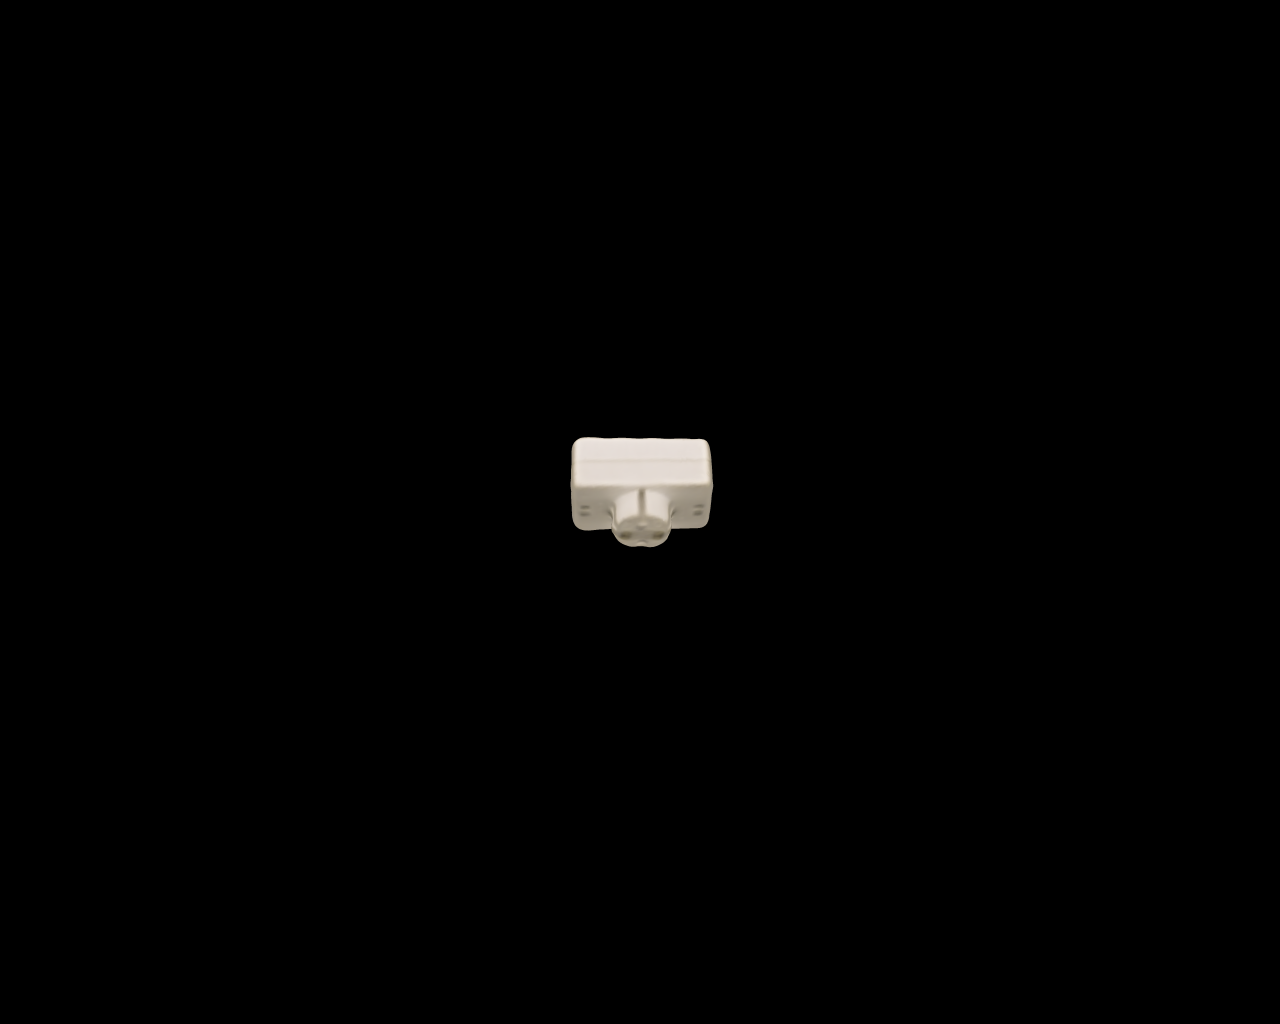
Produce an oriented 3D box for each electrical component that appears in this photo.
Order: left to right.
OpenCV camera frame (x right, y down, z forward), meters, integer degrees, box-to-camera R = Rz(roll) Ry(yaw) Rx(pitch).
[{"bbox_3d":[0.001,-0.003,0.650,0.083,0.076,0.047,0,-37,0],"label":"electrical component"}]
